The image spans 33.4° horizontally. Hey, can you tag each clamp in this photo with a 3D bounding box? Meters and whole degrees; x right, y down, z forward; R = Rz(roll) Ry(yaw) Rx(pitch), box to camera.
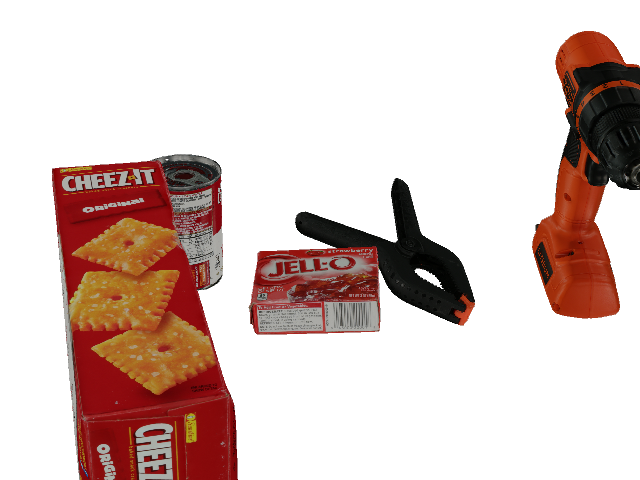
[{"bbox_3d":[0.082,0.016,1.163,0.164,0.036,0.210,-15,51,-32],"label":"clamp"}]

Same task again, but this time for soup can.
[{"bbox_3d":[-0.117,-0.014,0.915,0.068,0.102,0.068,1,28,-1],"label":"soup can"}]

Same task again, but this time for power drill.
[{"bbox_3d":[0.202,-0.037,0.780,0.057,0.188,0.184,2,35,0],"label":"power drill"}]

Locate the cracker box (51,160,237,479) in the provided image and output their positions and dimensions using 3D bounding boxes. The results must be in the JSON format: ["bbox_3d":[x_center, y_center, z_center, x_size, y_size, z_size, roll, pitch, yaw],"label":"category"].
[{"bbox_3d":[-0.095,0.078,0.568,0.072,0.164,0.214,-6,34,-13],"label":"cracker box"}]

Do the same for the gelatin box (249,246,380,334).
[{"bbox_3d":[-0.003,0.034,0.752,0.089,0.030,0.073,-2,29,3],"label":"gelatin box"}]
